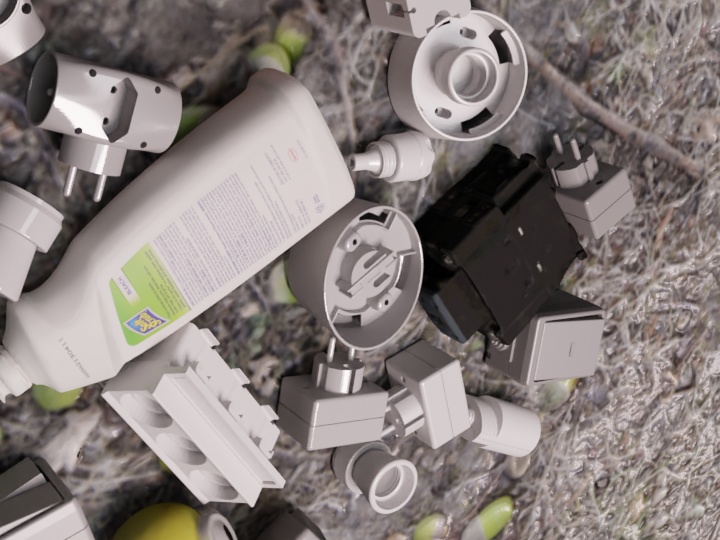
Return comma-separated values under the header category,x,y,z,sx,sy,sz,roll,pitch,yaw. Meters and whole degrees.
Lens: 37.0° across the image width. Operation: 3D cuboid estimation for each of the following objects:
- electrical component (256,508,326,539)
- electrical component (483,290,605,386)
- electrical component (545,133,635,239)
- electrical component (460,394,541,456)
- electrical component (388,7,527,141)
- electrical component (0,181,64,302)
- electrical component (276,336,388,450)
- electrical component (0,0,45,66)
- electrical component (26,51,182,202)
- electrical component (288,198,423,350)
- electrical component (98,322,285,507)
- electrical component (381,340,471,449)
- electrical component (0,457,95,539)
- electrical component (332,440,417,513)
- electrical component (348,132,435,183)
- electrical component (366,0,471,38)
category,x,y,z,sx,sy,sz,roll,pitch,yaw
electrical component,-0.044,0.218,0.790,0.061,0.096,0.061,46,77,-9
electrical component,0.150,0.057,0.888,0.096,0.061,0.061,-4,110,-35
electrical component,0.170,-0.074,0.848,0.047,0.066,0.076,-39,126,-18
electrical component,0.108,0.128,0.896,0.081,0.043,0.043,20,95,-40
electrical component,0.068,-0.139,0.764,0.099,0.064,0.099,-6,107,-21
electrical component,-0.199,-0.016,0.606,0.045,0.045,0.055,39,74,-39
electrical component,-0.018,0.084,0.783,0.066,0.047,0.076,-2,108,-36
electrical component,-0.188,-0.158,0.561,0.079,0.044,0.077,-37,126,-14
electrical component,-0.152,-0.079,0.622,0.077,0.043,0.079,9,102,-38
electrical component,0.000,0.000,0.752,0.099,0.064,0.099,-14,116,-32
electrical component,-0.105,0.094,0.706,0.121,0.079,0.063,58,41,-36
electrical component,0.039,0.105,0.832,0.077,0.047,0.065,-28,122,-25
electrical component,-0.219,0.166,0.656,0.096,0.062,0.061,-28,122,-25
electrical component,0.010,0.154,0.826,0.045,0.055,0.045,-14,116,-32
electrical component,0.020,-0.078,0.756,0.061,0.035,0.035,-10,113,-31
electrical component,0.029,-0.204,0.699,0.050,0.056,0.089,-30,123,-24
